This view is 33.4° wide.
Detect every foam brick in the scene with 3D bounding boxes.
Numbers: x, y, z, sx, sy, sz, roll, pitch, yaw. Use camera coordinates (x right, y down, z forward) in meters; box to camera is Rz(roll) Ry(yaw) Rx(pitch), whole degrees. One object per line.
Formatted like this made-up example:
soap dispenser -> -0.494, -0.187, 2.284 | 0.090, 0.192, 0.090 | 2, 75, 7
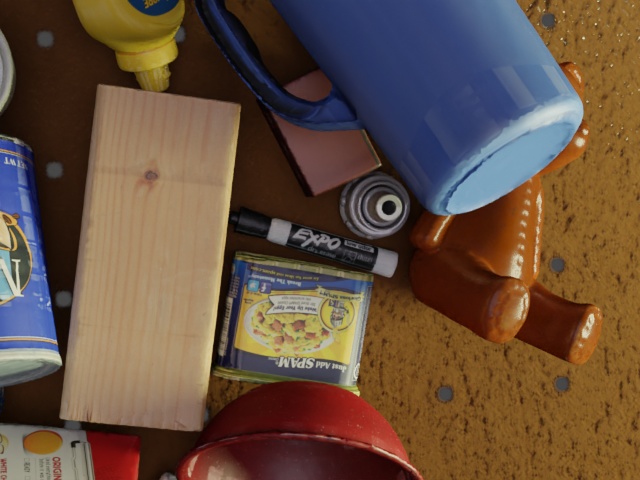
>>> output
foam brick -> -0.002, -0.073, 0.723 | 0.051, 0.053, 0.078 | -28, 96, -6

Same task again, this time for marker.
marker -> -0.005, 0.001, 0.743 | 0.121, 0.020, 0.020 | 16, 91, -8

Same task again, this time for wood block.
wood block -> -0.109, 0.011, 0.694 | 0.090, 0.090, 0.206 | 7, 93, -8

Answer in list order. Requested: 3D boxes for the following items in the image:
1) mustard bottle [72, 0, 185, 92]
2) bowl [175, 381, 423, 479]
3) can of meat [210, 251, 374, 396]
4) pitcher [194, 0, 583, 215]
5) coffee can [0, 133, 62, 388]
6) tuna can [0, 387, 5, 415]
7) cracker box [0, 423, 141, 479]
mustard bottle -> -0.126, -0.183, 0.672 | 0.058, 0.096, 0.191 | 0, 121, 19
bowl -> -0.012, 0.137, 0.704 | 0.162, 0.162, 0.055 | 9, 56, -9
can of meat -> -0.018, 0.056, 0.726 | 0.102, 0.057, 0.084 | 9, 91, -9
pitcher -> 0.039, -0.132, 0.646 | 0.144, 0.149, 0.243 | -19, 69, -34
coffee can -> -0.218, 0.017, 0.653 | 0.102, 0.103, 0.140 | -9, 76, -8
tuna can -> -0.254, 0.105, 0.707 | 0.086, 0.034, 0.086 | 0, 93, -8
cracker box -> -0.219, 0.180, 0.618 | 0.213, 0.164, 0.072 | 7, 119, -7
